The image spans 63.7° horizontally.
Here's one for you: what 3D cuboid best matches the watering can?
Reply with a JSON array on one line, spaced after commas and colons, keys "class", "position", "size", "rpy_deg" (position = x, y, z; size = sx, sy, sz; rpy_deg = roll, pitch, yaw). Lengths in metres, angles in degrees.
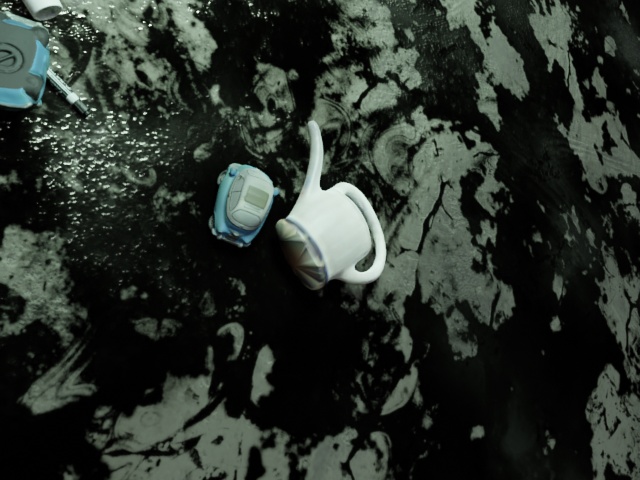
[{"class": "watering can", "position": [0.003, -0.052, 1.026], "size": [0.227, 0.346, 0.103], "rpy_deg": [-33, 5, -33]}]
